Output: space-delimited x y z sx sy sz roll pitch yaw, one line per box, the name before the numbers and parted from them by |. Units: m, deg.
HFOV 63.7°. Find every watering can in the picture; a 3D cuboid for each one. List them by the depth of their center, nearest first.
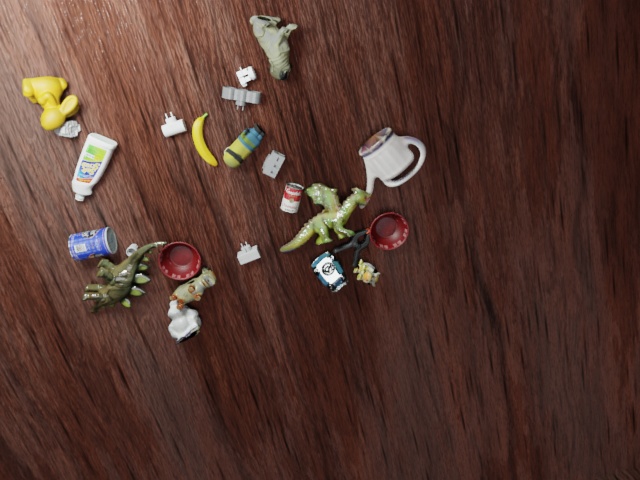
watering can | 0.232 -0.281 1.954 0.344 0.106 0.222 -38 109 17

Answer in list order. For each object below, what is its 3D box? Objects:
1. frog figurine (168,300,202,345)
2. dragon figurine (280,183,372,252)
frog figurine | -0.558 0.322 2.080 0.136 0.122 0.161 -40 74 17
dragon figurine | 0.006 -0.101 2.003 0.409 0.123 0.242 -13 93 12
